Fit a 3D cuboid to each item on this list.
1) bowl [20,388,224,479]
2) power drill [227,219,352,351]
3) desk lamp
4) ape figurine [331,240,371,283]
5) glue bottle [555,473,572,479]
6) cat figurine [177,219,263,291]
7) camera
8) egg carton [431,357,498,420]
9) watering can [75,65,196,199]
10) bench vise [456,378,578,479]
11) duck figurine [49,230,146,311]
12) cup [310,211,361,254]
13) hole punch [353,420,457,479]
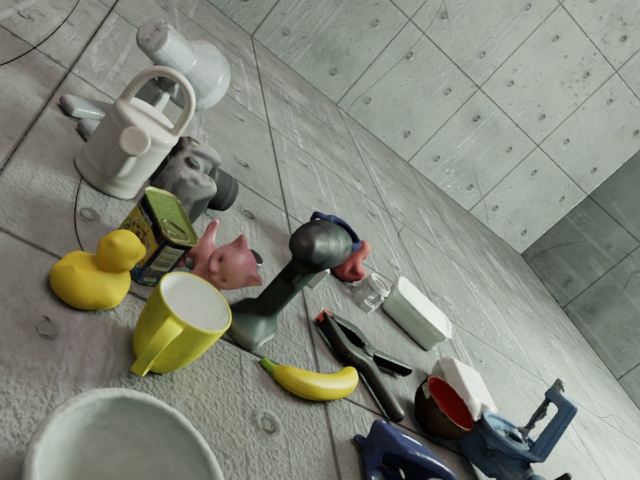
[{"bbox_3d":[-0.158,0.204,0.443,0.168,0.074,0.167,38,20,-16],"label":"bowl"},{"bbox_3d":[-0.040,0.052,0.780,0.075,0.208,0.230,46,20,7],"label":"power drill"},{"bbox_3d":[-0.271,-0.254,0.941,0.118,0.213,0.204,49,20,14],"label":"desk lamp"},{"bbox_3d":[0.071,0.039,1.194,0.076,0.092,0.077,23,28,-44],"label":"ape figurine"},{"bbox_3d":[0.283,0.377,0.802,0.078,0.173,0.037,32,22,-29],"label":"glue bottle"},{"bbox_3d":[-0.134,0.028,0.781,0.067,0.117,0.127,18,32,-50],"label":"cat figurine"},{"bbox_3d":[-0.194,-0.097,0.940,0.137,0.100,0.143,27,26,-39],"label":"camera"},{"bbox_3d":[0.275,0.297,1.101,0.107,0.069,0.150,33,22,-29],"label":"egg carton"},{"bbox_3d":[-0.250,-0.154,0.809,0.101,0.194,0.172,25,27,-42],"label":"watering can"},{"bbox_3d":[0.356,0.344,0.941,0.207,0.219,0.122,51,21,19],"label":"bench vise"},{"bbox_3d":[-0.237,0.025,0.633,0.077,0.086,0.105,48,20,12],"label":"duck figurine"},{"bbox_3d":[0.010,0.004,1.143,0.118,0.095,0.091,37,21,-19],"label":"cup"},{"bbox_3d":[0.114,0.291,0.770,0.109,0.091,0.101,35,21,-23],"label":"hole punch"}]
